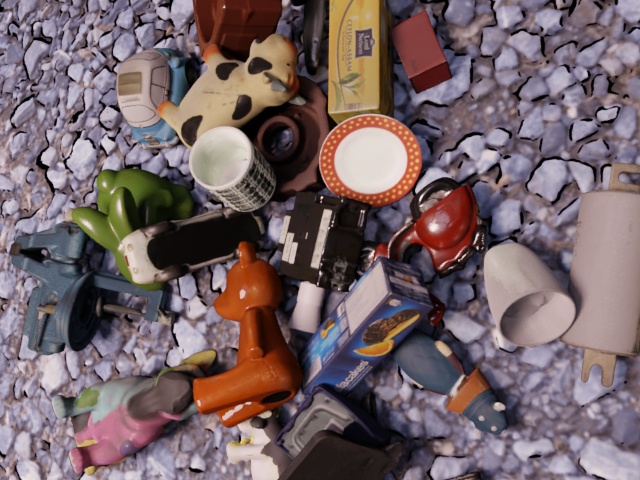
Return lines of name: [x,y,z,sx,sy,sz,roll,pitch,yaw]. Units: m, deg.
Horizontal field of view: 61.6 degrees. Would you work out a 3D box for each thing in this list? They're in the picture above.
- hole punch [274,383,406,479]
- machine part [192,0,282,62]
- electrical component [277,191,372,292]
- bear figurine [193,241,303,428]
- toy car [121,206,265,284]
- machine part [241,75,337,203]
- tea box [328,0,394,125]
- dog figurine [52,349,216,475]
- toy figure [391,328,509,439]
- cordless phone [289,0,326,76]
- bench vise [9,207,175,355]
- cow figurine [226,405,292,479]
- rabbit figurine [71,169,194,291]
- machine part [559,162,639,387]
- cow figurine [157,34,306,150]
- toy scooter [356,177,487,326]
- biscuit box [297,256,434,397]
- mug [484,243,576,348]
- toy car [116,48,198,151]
hole punch: [0.014,0.245,0.628,0.115,0.092,0.142,30,106,-21]
machine part: [-0.115,-0.354,0.724,0.087,0.201,0.201,-7,79,-22]
electrical component: [-0.001,-0.002,0.684,0.134,0.058,0.114,17,91,59]
bear figurine: [-0.097,0.112,0.673,0.132,0.120,0.196,-22,62,-1]
toy car: [-0.157,0.002,0.706,0.056,0.202,0.073,-12,95,48]
machine part: [-0.053,-0.137,0.748,0.180,0.056,0.179,-2,84,21]
tea box: [0.055,-0.231,0.698,0.068,0.098,0.169,-1,82,19]
dog figurine: [-0.238,0.234,0.752,0.219,0.191,0.108,-18,72,-18]
toy figure: [0.156,0.164,0.633,0.155,0.064,0.058,38,59,15]
cordless phone: [-0.010,-0.324,0.710,0.089,0.146,0.184,1,90,-5]
bench vise: [-0.330,0.070,0.797,0.241,0.129,0.223,12,77,1]
cow figurine: [-0.065,0.269,0.696,0.098,0.068,0.167,-19,80,11]
rabbit figurine: [-0.245,-0.017,0.736,0.121,0.159,0.170,-27,55,8]
machine part: [0.312,0.035,0.581,0.079,0.079,0.243,8,87,21]
cow figurine: [-0.106,-0.187,0.699,0.195,0.085,0.127,-42,71,14]
toy scooter: [0.133,0.021,0.651,0.184,0.075,0.135,-42,71,14]
biscuit box: [0.045,0.111,0.630,0.202,0.063,0.059,-55,29,34]
mug: [0.227,0.060,0.603,0.081,0.109,0.107,-18,36,11]
toy car: [-0.258,-0.222,0.810,0.109,0.103,0.161,2,82,21]
